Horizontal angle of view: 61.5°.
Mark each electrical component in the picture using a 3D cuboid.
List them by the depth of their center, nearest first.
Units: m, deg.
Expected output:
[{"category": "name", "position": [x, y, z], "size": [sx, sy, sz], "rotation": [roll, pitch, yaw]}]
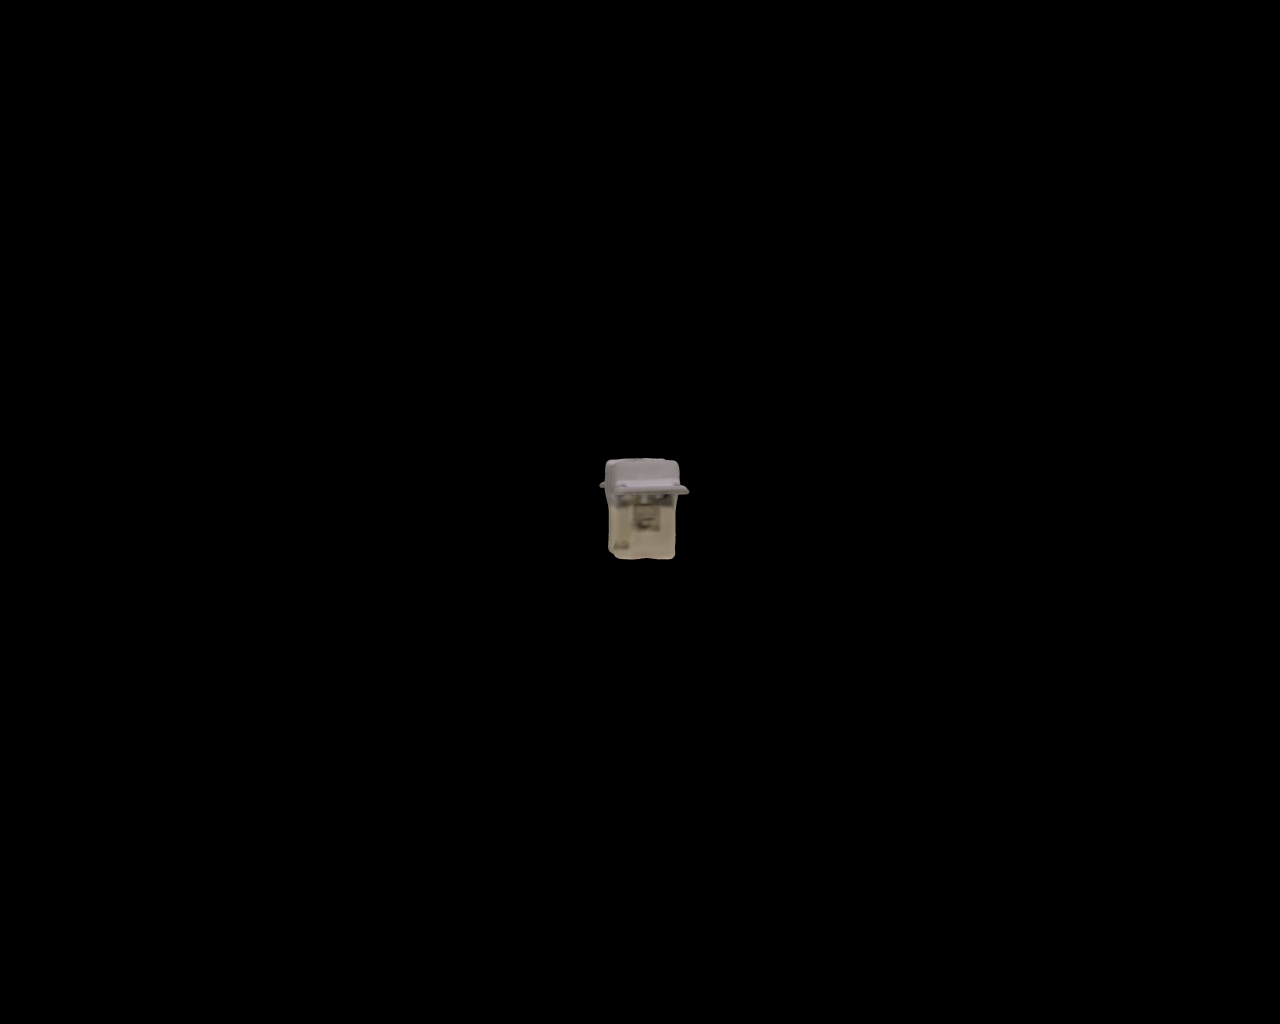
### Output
[{"category": "electrical component", "position": [0.001, -0.003, 0.650], "size": [0.042, 0.063, 0.081], "rotation": [-1, 5, -7]}]
